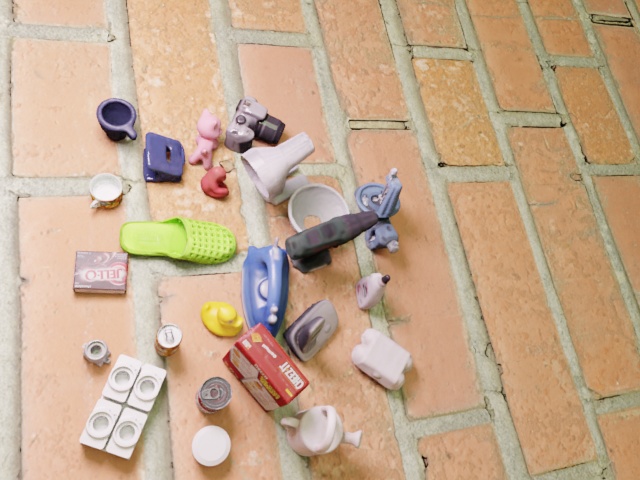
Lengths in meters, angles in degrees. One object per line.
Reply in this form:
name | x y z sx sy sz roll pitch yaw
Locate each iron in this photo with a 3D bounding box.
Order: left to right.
iron | -0.116 0.124 1.343 0.119 0.141 0.258 4 68 -17

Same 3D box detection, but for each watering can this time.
watering can | 0.006 0.411 1.239 0.173 0.193 0.101 -2 69 -20

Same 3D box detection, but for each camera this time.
camera | -0.167 -0.301 1.521 0.137 0.100 0.143 24 63 -9

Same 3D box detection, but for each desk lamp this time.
desk lamp | -0.103 -0.178 1.429 0.204 0.213 0.118 -33 82 -27

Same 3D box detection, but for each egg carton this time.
egg carton | 0.153 0.294 1.407 0.150 0.069 0.107 35 62 -3

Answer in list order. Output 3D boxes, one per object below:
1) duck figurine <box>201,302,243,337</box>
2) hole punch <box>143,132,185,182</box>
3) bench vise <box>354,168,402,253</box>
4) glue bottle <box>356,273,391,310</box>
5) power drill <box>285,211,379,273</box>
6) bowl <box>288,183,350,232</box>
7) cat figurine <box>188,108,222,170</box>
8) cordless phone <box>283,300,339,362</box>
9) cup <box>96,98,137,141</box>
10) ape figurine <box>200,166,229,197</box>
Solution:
duck figurine | -0.222 0.174 1.317 0.104 0.086 0.077 31 62 -5
hole punch | -0.383 -0.206 1.413 0.101 0.091 0.108 -1 69 -19
bench vise | 0.178 -0.081 1.484 0.122 0.219 0.207 -30 81 -26
glue bottle | 0.135 0.116 1.415 0.037 0.173 0.078 -4 70 -20
power drill | 0.013 0.005 1.398 0.230 0.208 0.075 -19 76 -25
bowl | -0.011 -0.059 1.491 0.168 0.074 0.167 7 67 -16
cat figurine | -0.286 -0.262 1.455 0.067 0.117 0.128 14 65 -13
cordless phone | -0.003 0.197 1.328 0.094 0.185 0.148 41 62 1
cup | -0.488 -0.277 1.403 0.092 0.095 0.118 -40 85 -28
ape figurine | -0.258 -0.152 1.434 0.076 0.092 0.078 5 67 -17
